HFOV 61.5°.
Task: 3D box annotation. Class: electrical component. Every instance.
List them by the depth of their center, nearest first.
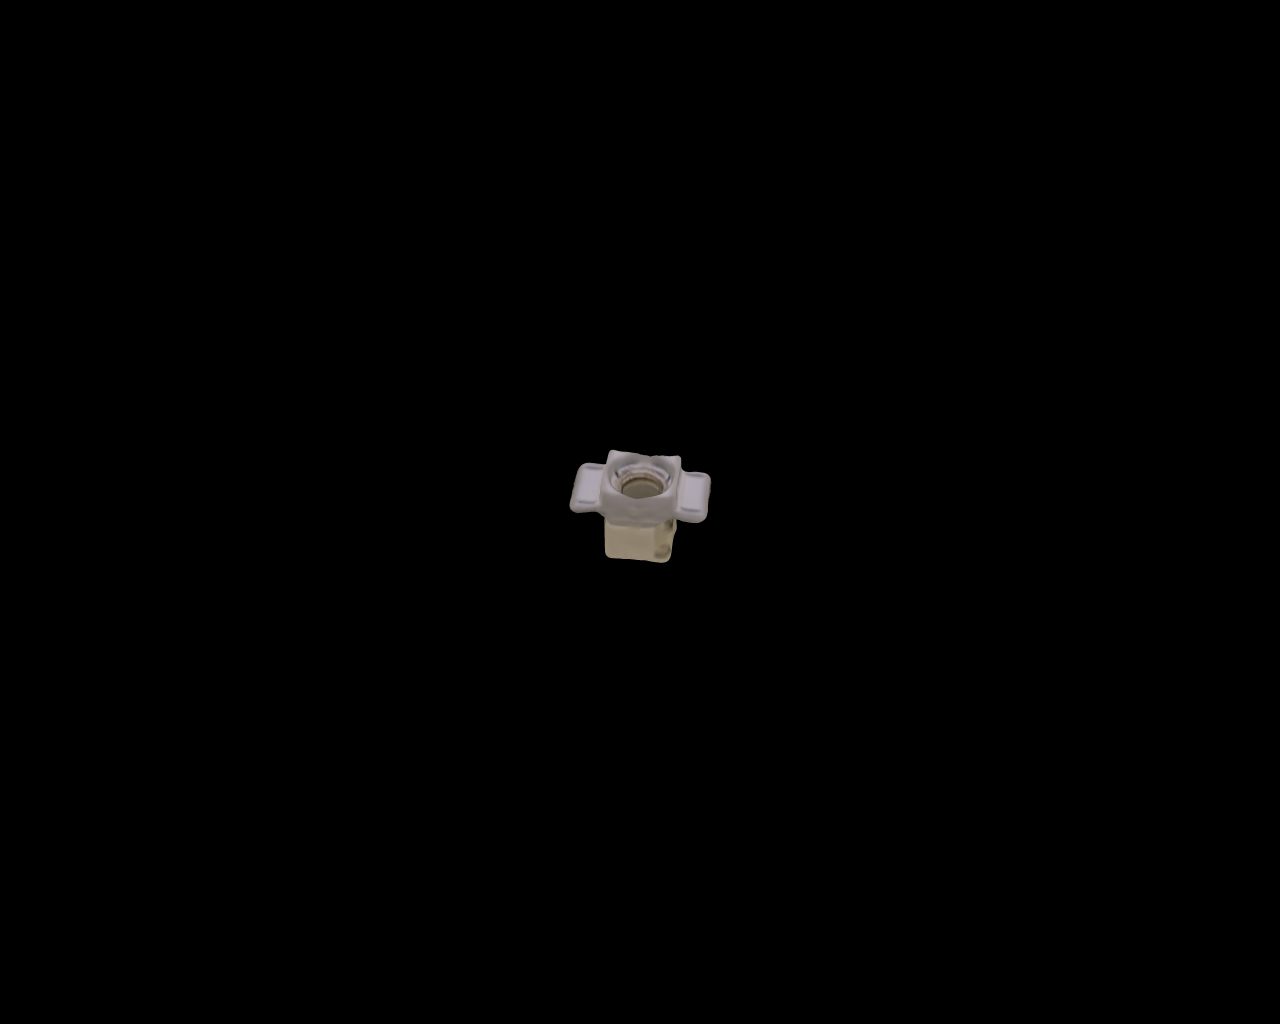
[{"bbox_3d":[0.001,-0.003,0.650,0.081,0.063,0.042,6,43,7],"label":"electrical component"}]
